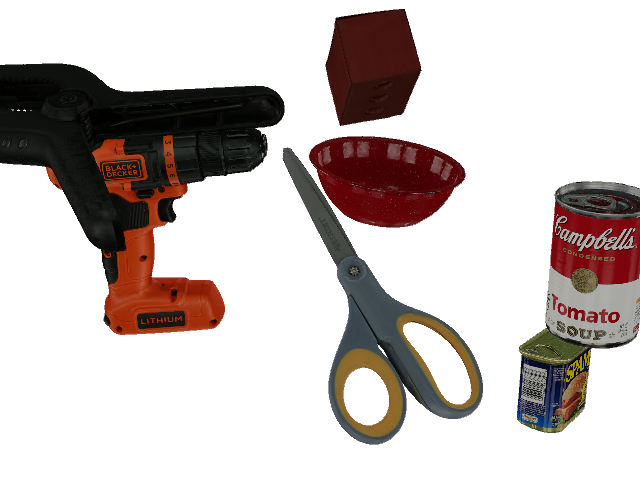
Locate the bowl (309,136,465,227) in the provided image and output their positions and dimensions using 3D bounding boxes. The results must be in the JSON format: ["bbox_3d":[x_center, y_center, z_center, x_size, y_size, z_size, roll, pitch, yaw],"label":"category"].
[{"bbox_3d":[0.066,-0.056,1.103,0.162,0.055,0.162,5,24,-3],"label":"bowl"}]

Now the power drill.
[{"bbox_3d":[-0.130,-0.013,0.920,0.184,0.188,0.057,-3,27,4],"label":"power drill"}]

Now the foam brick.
[{"bbox_3d":[0.037,-0.126,0.780,0.053,0.051,0.078,-11,-16,-8],"label":"foam brick"}]

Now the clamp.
[{"bbox_3d":[-0.137,-0.073,0.642,0.210,0.036,0.164,24,43,30],"label":"clamp"}]

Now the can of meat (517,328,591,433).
[{"bbox_3d":[0.250,0.148,1.141,0.058,0.084,0.101,12,18,32],"label":"can of meat"}]

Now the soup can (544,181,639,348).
[{"bbox_3d":[0.196,0.016,0.756,0.068,0.102,0.068,0,22,0],"label":"soup can"}]

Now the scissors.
[{"bbox_3d":[0.010,0.037,0.636,0.096,0.202,0.016,-39,-19,-16],"label":"scissors"}]
